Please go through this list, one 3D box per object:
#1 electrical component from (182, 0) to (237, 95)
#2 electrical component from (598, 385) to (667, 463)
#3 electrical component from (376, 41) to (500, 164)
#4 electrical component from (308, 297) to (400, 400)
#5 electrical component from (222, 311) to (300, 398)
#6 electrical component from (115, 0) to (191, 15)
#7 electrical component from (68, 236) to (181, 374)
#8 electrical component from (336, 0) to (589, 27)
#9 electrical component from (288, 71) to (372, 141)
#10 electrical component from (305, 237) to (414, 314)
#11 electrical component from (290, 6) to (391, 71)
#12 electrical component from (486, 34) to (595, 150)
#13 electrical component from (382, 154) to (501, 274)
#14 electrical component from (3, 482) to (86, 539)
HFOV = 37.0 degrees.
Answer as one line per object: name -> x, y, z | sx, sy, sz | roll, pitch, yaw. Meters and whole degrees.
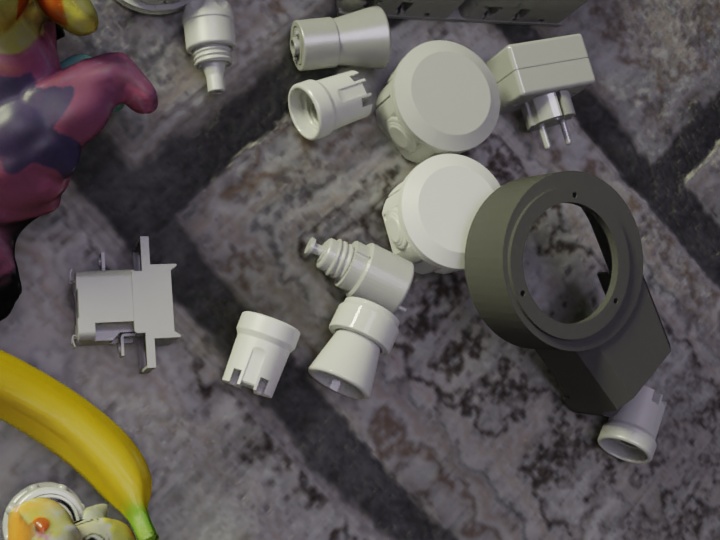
electrical component -> -0.099, -0.149, 0.720 | 0.035, 0.035, 0.061 | -5, 84, -22
electrical component -> 0.198, 0.111, 0.778 | 0.040, 0.040, 0.046 | 33, 65, -12
electrical component -> 0.054, -0.117, 0.762 | 0.080, 0.051, 0.080 | 4, 78, -20
electrical component -> -0.003, 0.051, 0.710 | 0.045, 0.045, 0.055 | 30, 70, -13
electrical component -> -0.065, 0.055, 0.690 | 0.040, 0.040, 0.046 | 23, 77, -15
electrical component -> -0.135, -0.214, 0.710 | 0.080, 0.051, 0.080 | 4, 78, -20
electrical component -> -0.146, 0.023, 0.664 | 0.064, 0.042, 0.081 | -2, 80, -18
electrical component -> 0.075, -0.244, 0.791 | 0.186, 0.060, 0.105 | -2, 80, -21
electrical component -> -0.020, -0.115, 0.741 | 0.046, 0.040, 0.040 | -24, 88, -29
electrical component -> 0.000, 0.000, 0.724 | 0.078, 0.040, 0.040 | 26, 72, -14
electrical component -> -0.016, -0.159, 0.750 | 0.065, 0.044, 0.044 | -10, 83, -17
electrical component -> 0.137, -0.127, 0.797 | 0.066, 0.047, 0.076 | -14, 84, -23
electrical component -> 0.058, -0.036, 0.748 | 0.080, 0.051, 0.080 | 4, 78, -20
electrical component -> -0.178, 0.146, 0.615 | 0.048, 0.062, 0.048 | 4, 78, -20
